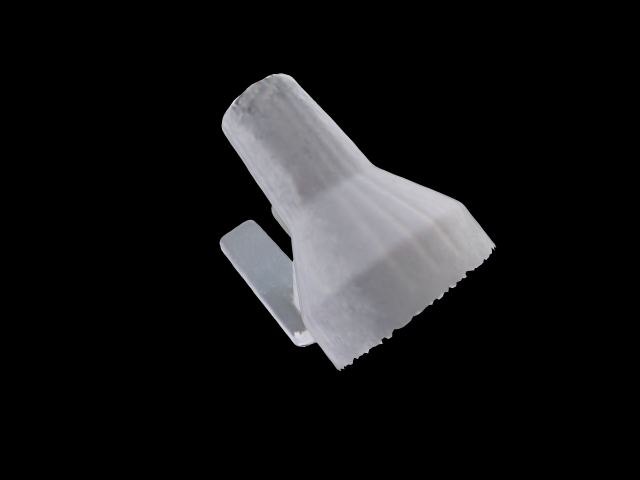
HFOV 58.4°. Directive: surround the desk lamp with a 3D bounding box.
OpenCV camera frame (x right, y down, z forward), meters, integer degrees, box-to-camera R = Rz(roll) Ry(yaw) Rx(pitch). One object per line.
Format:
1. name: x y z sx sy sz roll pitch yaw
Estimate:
1. desk lamp: 0.004 0.001 0.400 0.118 0.214 0.203 -36 66 -18
